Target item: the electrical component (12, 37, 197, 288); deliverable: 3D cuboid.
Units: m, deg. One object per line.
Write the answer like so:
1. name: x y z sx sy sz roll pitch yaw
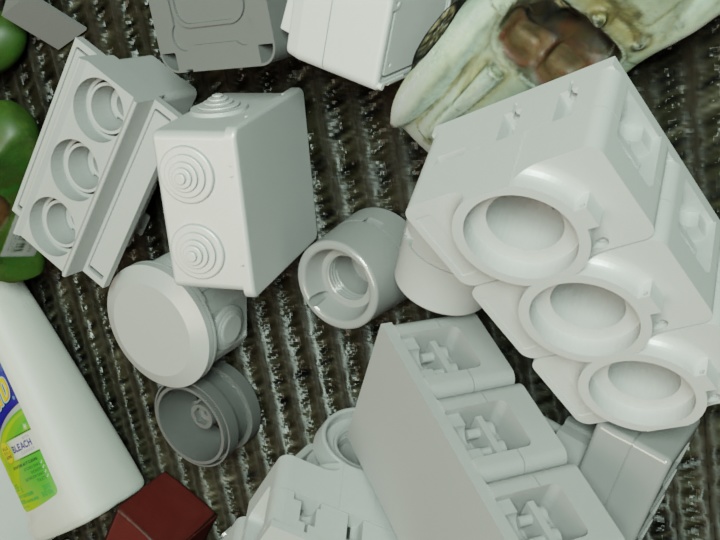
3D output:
1. electrical component: -0.147 -0.063 0.627 0.079 0.063 0.121 38 119 14

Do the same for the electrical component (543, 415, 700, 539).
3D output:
1. electrical component: 0.115 0.097 0.541 0.076 0.047 0.083 28 124 23

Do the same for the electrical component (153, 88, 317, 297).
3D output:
1. electrical component: -0.064 -0.043 0.566 0.048 0.099 0.099 4 114 19

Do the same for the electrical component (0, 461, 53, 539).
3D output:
1. electrical component: -0.277 0.163 0.820 0.057 0.078 0.113 -20 99 42

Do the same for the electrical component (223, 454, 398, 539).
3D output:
1. electrical component: 0.017 0.182 0.589 0.186 0.060 0.105 25 123 -12

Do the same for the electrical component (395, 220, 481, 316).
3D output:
1. electrical component: 0.047 -0.011 0.534 0.055 0.055 0.047 31 129 19

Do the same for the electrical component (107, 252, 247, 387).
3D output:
1. electrical component: -0.111 0.027 0.660 0.080 0.051 0.080 15 119 29

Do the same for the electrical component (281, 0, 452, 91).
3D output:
1. electrical component: 0.007 -0.141 0.494 0.061 0.062 0.096 26 123 23

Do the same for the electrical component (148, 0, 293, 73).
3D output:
1. electrical component: -0.064 -0.160 0.537 0.078 0.057 0.113 3 112 34

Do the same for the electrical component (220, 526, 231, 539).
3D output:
1. electrical component: -0.098 0.228 0.738 0.061 0.062 0.096 44 129 10

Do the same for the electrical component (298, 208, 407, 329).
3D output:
1. electrical component: 0.000 0.000 0.574 0.055 0.047 0.055 15 119 29

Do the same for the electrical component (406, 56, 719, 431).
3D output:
1. electrical component: 0.100 -0.002 0.456 0.089 0.061 0.150 -17 127 38

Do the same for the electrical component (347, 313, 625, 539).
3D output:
1. electrical component: 0.058 0.104 0.527 0.150 0.062 0.089 60 147 40

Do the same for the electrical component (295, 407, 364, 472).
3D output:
1. electrical component: -0.002 0.118 0.624 0.078 0.058 0.057 29 128 21
